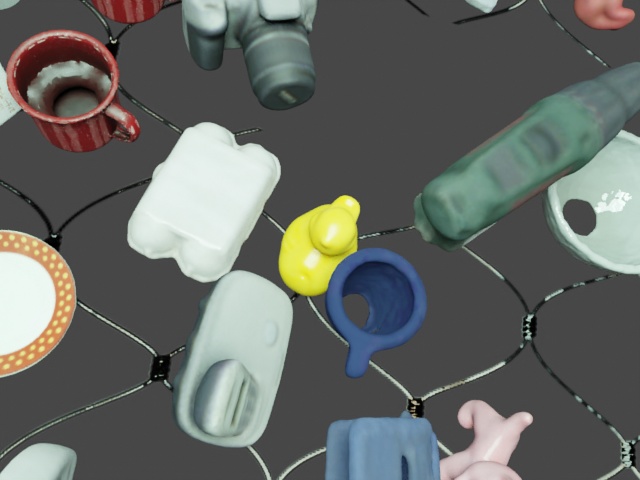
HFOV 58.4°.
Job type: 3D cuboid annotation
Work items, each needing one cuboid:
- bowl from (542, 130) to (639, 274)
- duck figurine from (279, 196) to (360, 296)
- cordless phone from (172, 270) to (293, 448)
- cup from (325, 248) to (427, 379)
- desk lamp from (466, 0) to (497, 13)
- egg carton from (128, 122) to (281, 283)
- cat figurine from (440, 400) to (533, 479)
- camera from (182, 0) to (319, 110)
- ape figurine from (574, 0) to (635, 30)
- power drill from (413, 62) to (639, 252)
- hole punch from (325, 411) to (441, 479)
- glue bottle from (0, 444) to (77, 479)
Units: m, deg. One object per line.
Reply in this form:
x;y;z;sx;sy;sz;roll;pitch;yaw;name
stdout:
0.314;-0.036;0.641;0.167;0.074;0.167;3;74;-12;bowl
0.005;0.002;0.555;0.077;0.086;0.105;33;70;-2;duck figurine
-0.065;0.092;0.461;0.094;0.185;0.147;14;72;-8;cordless phone
0.039;0.074;0.537;0.092;0.095;0.118;20;71;-6;cup
0.235;-0.417;0.659;0.118;0.213;0.203;24;71;-4;desk lamp
-0.110;-0.038;0.550;0.107;0.069;0.150;26;70;-4;egg carton
0.156;0.210;0.512;0.067;0.117;0.128;31;70;-2;cat figurine
-0.062;-0.211;0.593;0.143;0.100;0.137;-10;77;-15;camera
0.376;-0.317;0.726;0.076;0.092;0.078;8;73;-10;ape figurine
0.179;-0.066;0.548;0.230;0.208;0.075;-34;83;-19;power drill
0.061;0.208;0.506;0.101;0.091;0.108;3;74;-11;hole punch
-0.214;0.190;0.406;0.037;0.173;0.078;12;72;-9;glue bottle
